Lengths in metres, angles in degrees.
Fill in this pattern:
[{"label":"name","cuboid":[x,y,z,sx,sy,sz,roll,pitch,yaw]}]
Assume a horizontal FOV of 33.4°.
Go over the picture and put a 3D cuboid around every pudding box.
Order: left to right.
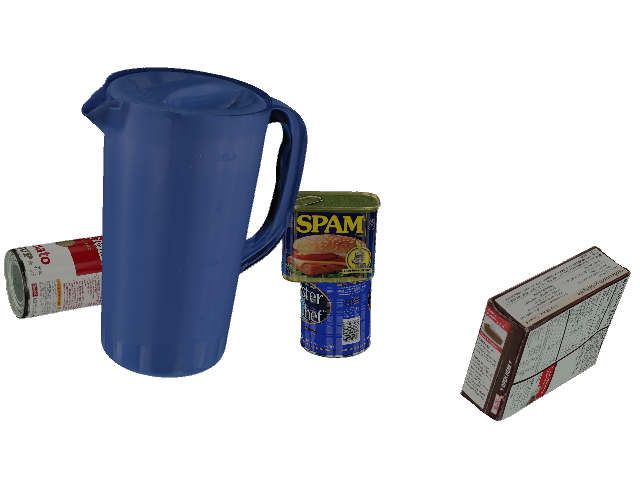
[{"label":"pudding box","cuboid":[0.154,0.063,0.730,0.113,0.090,0.039,-24,47,-35]}]

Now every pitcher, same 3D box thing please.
[{"label":"pitcher","cuboid":[-0.110,-0.014,0.887,0.149,0.243,0.144,15,23,15]}]

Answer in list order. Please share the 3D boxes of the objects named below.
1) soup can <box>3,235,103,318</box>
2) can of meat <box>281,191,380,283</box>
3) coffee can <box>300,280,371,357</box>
[{"label":"soup can","cuboid":[-0.242,0.034,1.016,0.102,0.068,0.069,-9,5,-30]},{"label":"can of meat","cuboid":[0.009,-0.003,1.105,0.102,0.084,0.057,1,18,-4]},{"label":"coffee can","cuboid":[0.022,0.081,1.511,0.103,0.140,0.103,0,21,0]}]
